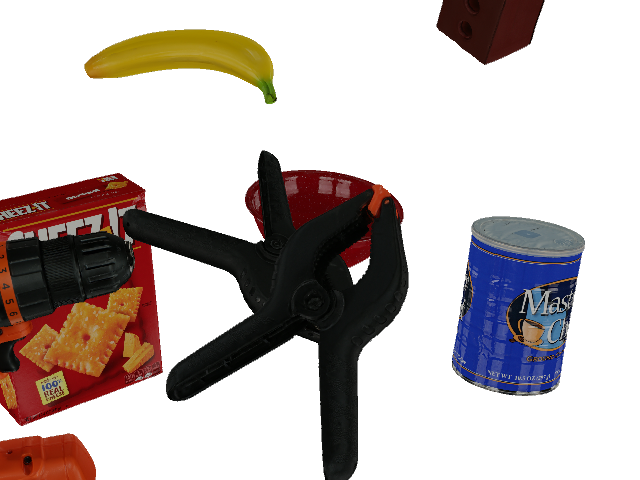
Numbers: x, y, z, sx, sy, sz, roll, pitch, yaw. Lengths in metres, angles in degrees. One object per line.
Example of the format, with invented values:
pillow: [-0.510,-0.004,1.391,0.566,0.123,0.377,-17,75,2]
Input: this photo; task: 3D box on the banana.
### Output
banana: [-0.124,-0.171,1.003,0.198,0.037,0.069,9,45,18]

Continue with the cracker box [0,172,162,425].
cracker box: [-0.249,0.057,1.068,0.163,0.214,0.072,-17,28,-32]

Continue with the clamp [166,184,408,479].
clamp: [0.005,0.051,0.604,0.120,0.171,0.039,35,-10,18]

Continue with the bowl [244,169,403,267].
bowl: [0.001,-0.015,1.089,0.162,0.055,0.162,5,28,-3]

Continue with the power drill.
power drill: [-0.200,0.088,0.691,0.184,0.188,0.057,-11,27,-9]

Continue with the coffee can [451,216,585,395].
coffee can: [0.182,0.059,0.991,0.103,0.140,0.103,5,17,-2]

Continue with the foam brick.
foam brick: [0.123,-0.173,0.747,0.051,0.078,0.053,-30,60,-30]

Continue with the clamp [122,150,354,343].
clamp: [-0.051,0.015,0.876,0.164,0.036,0.210,-22,57,-33]
